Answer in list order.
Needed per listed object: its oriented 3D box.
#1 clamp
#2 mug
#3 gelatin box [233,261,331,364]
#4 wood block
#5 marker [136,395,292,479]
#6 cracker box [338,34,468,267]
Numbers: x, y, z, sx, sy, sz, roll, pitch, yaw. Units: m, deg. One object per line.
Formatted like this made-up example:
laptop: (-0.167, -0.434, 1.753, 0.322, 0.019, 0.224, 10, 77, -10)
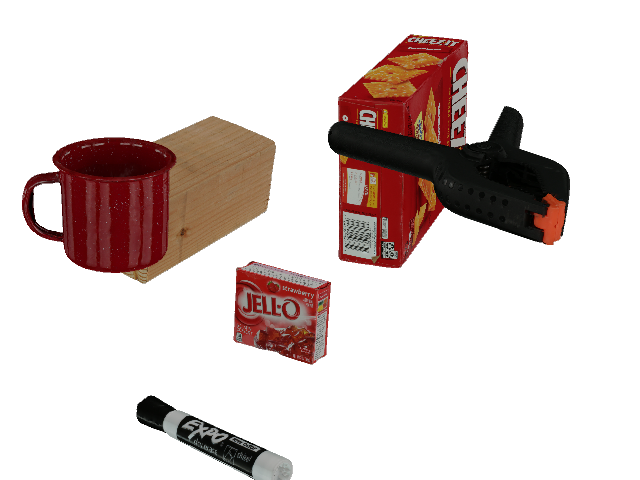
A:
clamp: (0.104, -0.051, 0.763, 0.164, 0.036, 0.210, -5, 26, -13)
mug: (-0.171, -0.026, 0.825, 0.117, 0.081, 0.093, -3, 25, -16)
gelatin box: (-0.036, 0.065, 0.971, 0.089, 0.073, 0.030, 14, 20, 28)
wood block: (-0.143, -0.048, 1.099, 0.090, 0.091, 0.205, 24, 33, 23)
marker: (-0.067, 0.119, 0.640, 0.121, 0.020, 0.020, 16, 10, 38)
cracker box: (0.085, -0.092, 1.038, 0.072, 0.164, 0.213, 10, 28, 21)
